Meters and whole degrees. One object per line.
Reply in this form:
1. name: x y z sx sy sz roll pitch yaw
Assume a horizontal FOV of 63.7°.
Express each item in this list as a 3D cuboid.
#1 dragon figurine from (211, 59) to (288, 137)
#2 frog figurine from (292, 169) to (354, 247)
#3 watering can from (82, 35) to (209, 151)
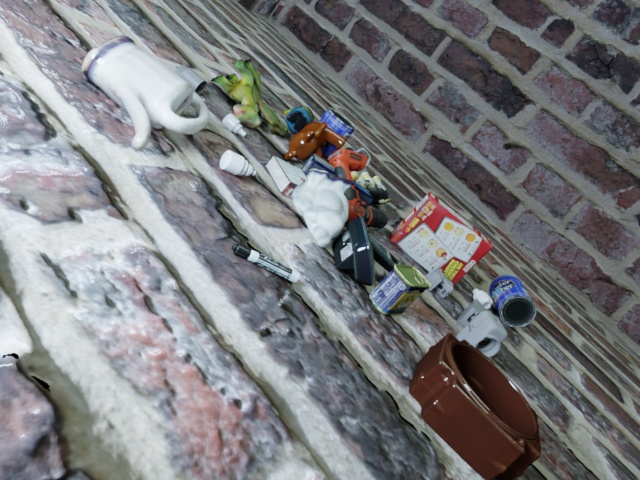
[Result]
1. dragon figurine: -0.176 -0.392 1.478 0.242 0.121 0.416 55 20 -8
2. frog figurine: 0.003 -0.054 1.071 0.136 0.122 0.162 30 56 -48
3. watering can: -0.312 -0.257 0.900 0.223 0.103 0.353 36 20 -8
